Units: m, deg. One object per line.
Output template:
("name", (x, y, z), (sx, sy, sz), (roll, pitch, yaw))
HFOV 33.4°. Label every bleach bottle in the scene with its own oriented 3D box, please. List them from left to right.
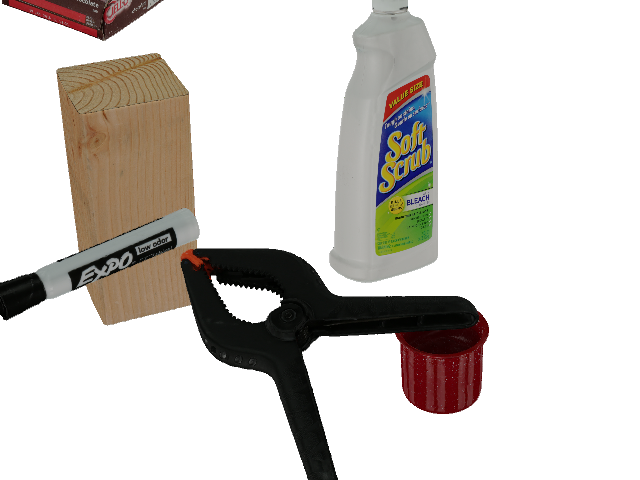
("bleach bottle", (0.056, -0.095, 0.944), (0.102, 0.251, 0.068), (-15, 24, -30))

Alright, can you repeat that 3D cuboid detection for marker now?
("marker", (-0.119, 0.012, 0.563), (0.120, 0.020, 0.020), (-25, 13, -31))

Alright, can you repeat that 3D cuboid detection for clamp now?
("clamp", (-0.008, 0.056, 0.734), (0.210, 0.164, 0.036), (37, -23, 30))

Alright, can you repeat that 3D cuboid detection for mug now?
("mug", (0.130, 0.115, 1.087), (0.093, 0.081, 0.117), (20, 40, 33))

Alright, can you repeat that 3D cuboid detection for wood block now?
("wood block", (-0.162, -0.042, 0.913), (0.090, 0.206, 0.090), (-13, 36, -20))

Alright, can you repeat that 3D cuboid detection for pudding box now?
("pudding box", (-0.175, -0.200, 0.817), (0.090, 0.039, 0.113), (22, 35, 11))
